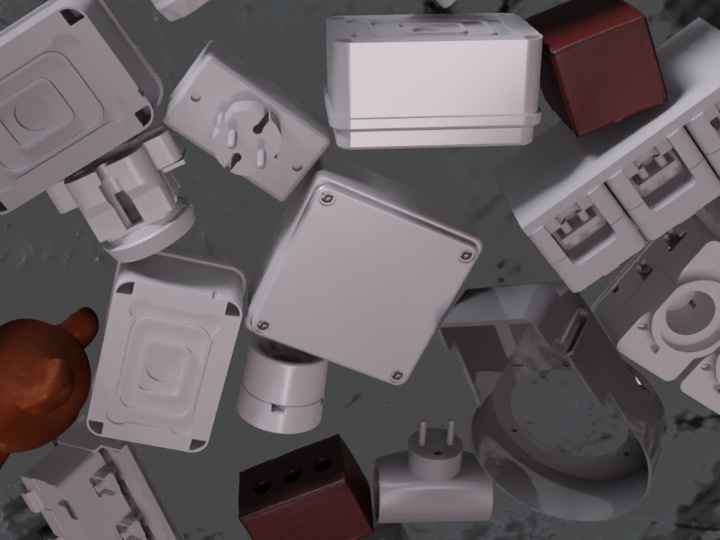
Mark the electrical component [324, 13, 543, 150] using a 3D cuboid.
[{"bbox_3d":[0.038,-0.104,0.588,0.113,0.078,0.057,-2,114,-4],"label":"electrical component"}]

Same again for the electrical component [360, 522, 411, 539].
[{"bbox_3d":[-0.020,0.251,0.769,0.150,0.061,0.089,-24,116,7],"label":"electrical component"}]

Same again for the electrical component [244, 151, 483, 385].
[{"bbox_3d":[0.000,0.000,0.649,0.109,0.056,0.108,22,113,-15],"label":"electrical component"}]

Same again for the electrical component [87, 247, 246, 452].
[{"bbox_3d":[-0.119,0.046,0.660,0.078,0.057,0.113,12,115,-11],"label":"electrical component"}]

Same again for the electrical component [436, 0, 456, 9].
[{"bbox_3d":[0.029,-0.167,0.580,0.035,0.035,0.061,-42,115,15],"label":"electrical component"}]

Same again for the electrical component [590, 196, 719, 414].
[{"bbox_3d":[0.250,-0.006,0.667,0.105,0.060,0.186,31,110,-19],"label":"electrical component"}]

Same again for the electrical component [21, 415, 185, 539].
[{"bbox_3d":[-0.165,0.165,0.705,0.079,0.063,0.121,4,125,39],"label":"electrical component"}]

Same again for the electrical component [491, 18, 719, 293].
[{"bbox_3d":[0.161,-0.063,0.613,0.150,0.089,0.061,-36,114,12],"label":"electrical component"}]

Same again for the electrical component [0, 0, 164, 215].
[{"bbox_3d":[-0.173,-0.093,0.585,0.113,0.057,0.078,-29,115,9],"label":"electrical component"}]

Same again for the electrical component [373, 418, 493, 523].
[{"bbox_3d":[0.050,0.134,0.727,0.077,0.043,0.079,0,117,-5],"label":"electrical component"}]

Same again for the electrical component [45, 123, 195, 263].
[{"bbox_3d":[-0.130,-0.042,0.616,0.078,0.058,0.057,-24,113,6],"label":"electrical component"}]

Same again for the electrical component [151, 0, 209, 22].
[{"bbox_3d":[-0.102,-0.166,0.563,0.043,0.043,0.062,-32,114,11],"label":"electrical component"}]

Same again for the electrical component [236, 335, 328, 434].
[{"bbox_3d":[-0.048,0.069,0.681,0.055,0.055,0.047,7,112,-9],"label":"electrical component"}]

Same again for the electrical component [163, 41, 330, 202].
[{"bbox_3d":[-0.062,-0.076,0.594,0.083,0.075,0.047,34,109,-20],"label":"electrical component"}]
